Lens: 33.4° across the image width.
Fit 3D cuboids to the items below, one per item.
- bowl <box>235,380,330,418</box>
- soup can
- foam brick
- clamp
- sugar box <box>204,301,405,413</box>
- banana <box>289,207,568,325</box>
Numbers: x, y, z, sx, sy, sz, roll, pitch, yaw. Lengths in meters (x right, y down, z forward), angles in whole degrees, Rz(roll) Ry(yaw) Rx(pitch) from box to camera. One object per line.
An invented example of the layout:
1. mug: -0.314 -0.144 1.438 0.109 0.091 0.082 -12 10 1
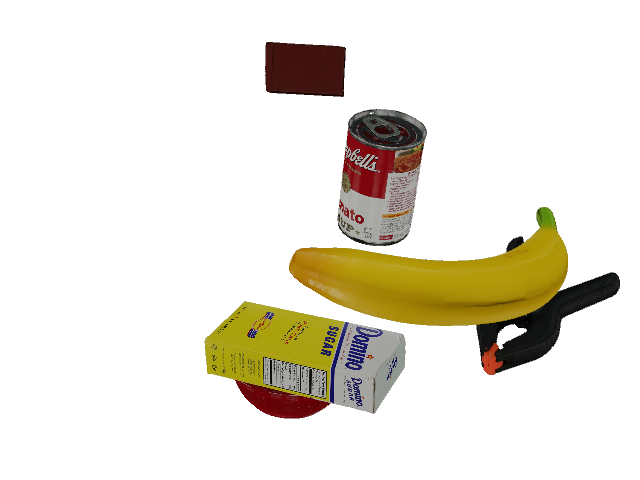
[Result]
1. bowl: -0.040 0.179 1.348 0.162 0.055 0.162 4 21 -2
2. soup can: 0.052 -0.055 0.937 0.068 0.102 0.068 4 34 -3
3. foam brick: -0.016 -0.177 1.101 0.078 0.051 0.053 2 11 -9
4. clamp: 0.200 0.061 1.050 0.171 0.039 0.120 -36 44 -30
5. sugar box: -0.014 0.110 1.035 0.176 0.048 0.093 7 25 21
6. banana: 0.078 0.021 0.615 0.197 0.037 0.070 -8 37 -33
